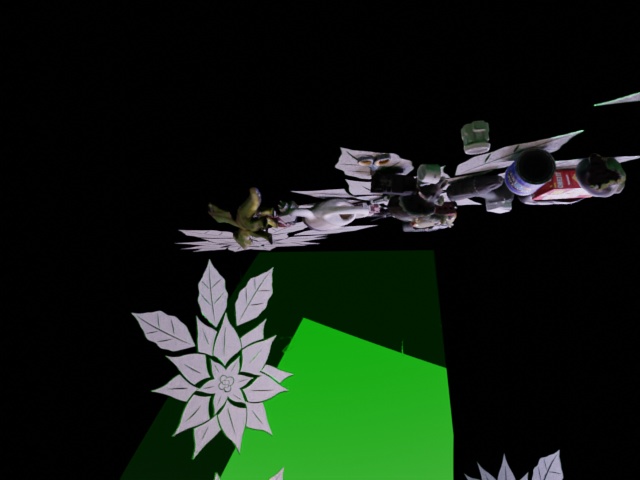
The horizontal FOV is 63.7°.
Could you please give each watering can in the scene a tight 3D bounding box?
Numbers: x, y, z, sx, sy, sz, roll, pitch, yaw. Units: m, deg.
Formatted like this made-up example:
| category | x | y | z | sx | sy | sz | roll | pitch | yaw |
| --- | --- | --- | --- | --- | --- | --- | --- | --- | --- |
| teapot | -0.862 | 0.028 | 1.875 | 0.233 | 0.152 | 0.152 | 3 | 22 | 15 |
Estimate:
| category | x | y | z | sx | sy | sz | roll | pitch | yaw |
| --- | --- | --- | --- | --- | --- | --- | --- | --- | --- |
| watering can | 0.006 | -0.094 | 1.859 | 0.348 | 0.104 | 0.223 | -2 | -7 | -29 |

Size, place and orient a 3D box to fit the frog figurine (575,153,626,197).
| category | x | y | z | sx | sy | sz | roll | pitch | yaw |
| --- | --- | --- | --- | --- | --- | --- | --- | --- | --- |
| frog figurine | 0.831 | -0.190 | 1.525 | 0.138 | 0.121 | 0.160 | 28 | 17 | 24 |

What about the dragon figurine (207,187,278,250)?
| category | x | y | z | sx | sy | sz | roll | pitch | yaw |
| --- | --- | --- | --- | --- | --- | --- | --- | --- | --- |
| dragon figurine | -0.278 | -0.080 | 1.773 | 0.243 | 0.125 | 0.401 | 6 | -31 | 12 |
